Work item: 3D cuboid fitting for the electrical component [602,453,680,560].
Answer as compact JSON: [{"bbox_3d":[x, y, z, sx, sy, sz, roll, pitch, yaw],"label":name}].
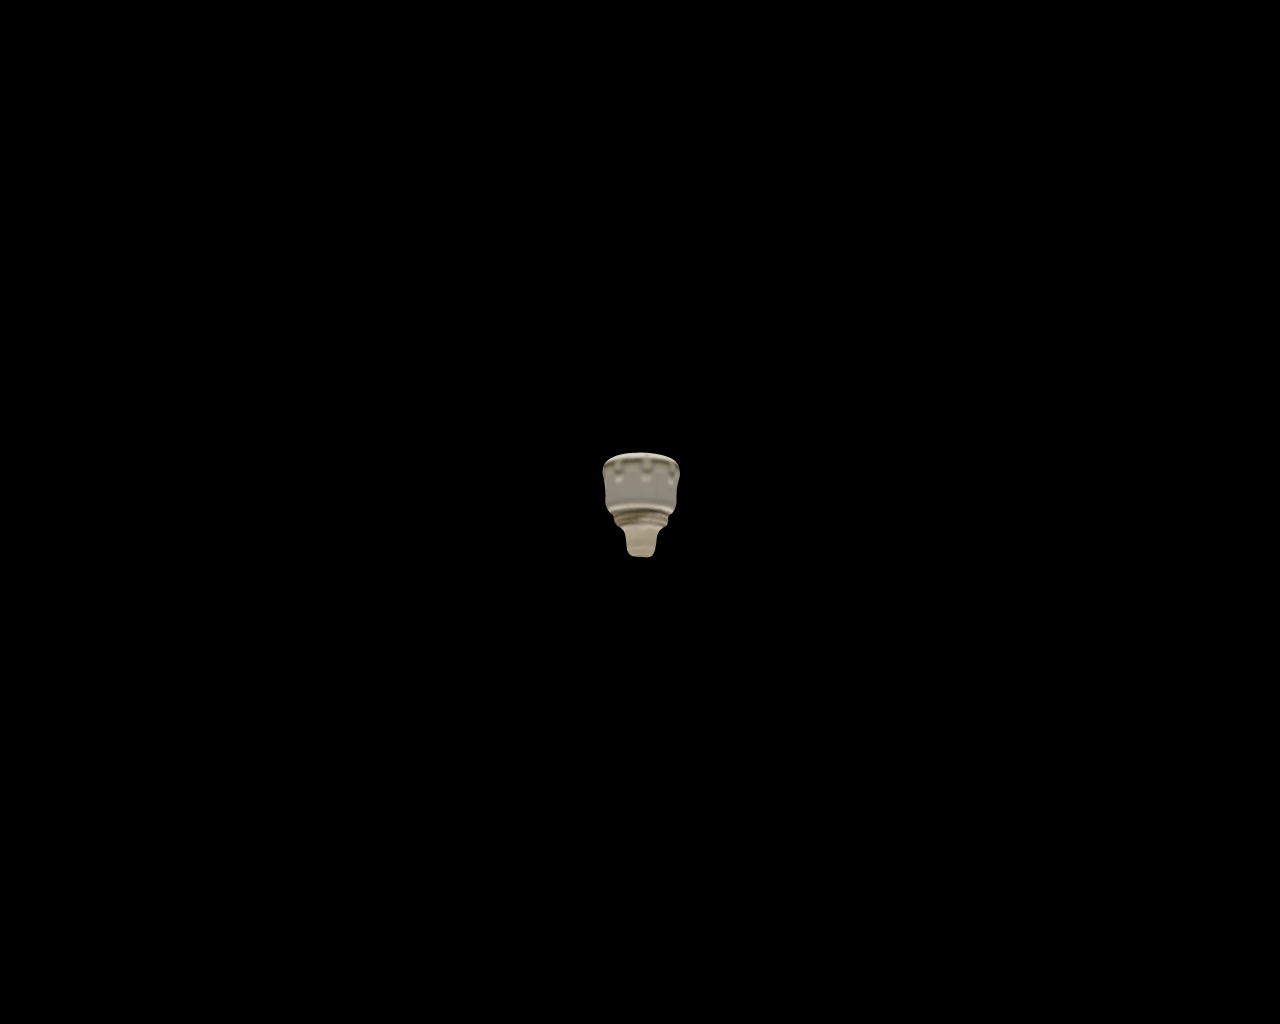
[{"bbox_3d":[0.001,-0.003,0.650,0.048,0.062,0.048,0,-11,0],"label":"electrical component"}]
